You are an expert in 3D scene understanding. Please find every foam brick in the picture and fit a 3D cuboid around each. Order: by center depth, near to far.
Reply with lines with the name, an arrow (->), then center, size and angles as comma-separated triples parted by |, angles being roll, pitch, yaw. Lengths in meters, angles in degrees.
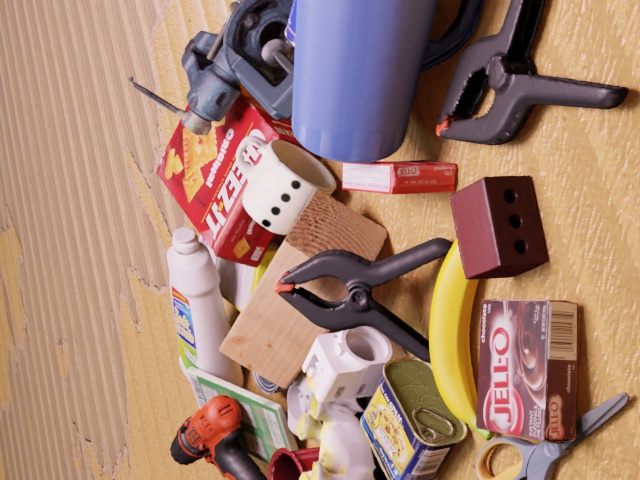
foam brick -> 0.150, -0.010, 0.899 | 0.051, 0.052, 0.078 | -28, 69, 57

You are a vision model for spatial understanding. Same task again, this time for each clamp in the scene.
clamp -> 0.160, -0.150, 0.885 | 0.210, 0.036, 0.164 | -33, 64, 57
clamp -> 0.046, 0.041, 1.009 | 0.039, 0.171, 0.120 | -53, -23, -82

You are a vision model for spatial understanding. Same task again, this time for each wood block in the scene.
wood block -> -0.020, 0.057, 1.134 | 0.206, 0.090, 0.090 | -58, 2, 45

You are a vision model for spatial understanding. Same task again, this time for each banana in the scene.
banana -> 0.129, 0.078, 0.966 | 0.070, 0.037, 0.198 | 1, 96, 38

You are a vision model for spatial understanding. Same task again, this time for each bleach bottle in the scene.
bleach bottle -> -0.153, 0.084, 1.339 | 0.103, 0.068, 0.251 | 46, 153, 43

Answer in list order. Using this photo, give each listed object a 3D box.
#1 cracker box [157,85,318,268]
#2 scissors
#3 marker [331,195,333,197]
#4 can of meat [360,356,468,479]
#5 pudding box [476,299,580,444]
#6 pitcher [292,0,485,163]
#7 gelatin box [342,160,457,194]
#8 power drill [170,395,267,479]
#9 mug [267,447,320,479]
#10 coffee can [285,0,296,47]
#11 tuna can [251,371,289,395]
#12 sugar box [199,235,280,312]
cracker box -> -0.107, -0.094, 1.283 | 0.164, 0.072, 0.214 | -61, 39, 18
scissors -> 0.195, 0.191, 0.877 | 0.202, 0.016, 0.096 | -34, 65, 56
marker -> -0.008, 0.001, 1.210 | 0.020, 0.020, 0.121 | 52, 135, 45
can of meat -> 0.087, 0.178, 1.025 | 0.102, 0.057, 0.084 | 62, 144, 37
pudding box -> 0.170, 0.105, 0.876 | 0.090, 0.039, 0.113 | -5, 78, 61
pitcher -> 0.049, -0.193, 0.938 | 0.149, 0.144, 0.243 | 27, 131, 25
gelatin box -> 0.074, -0.060, 1.007 | 0.089, 0.073, 0.030 | 9, 100, 60
power drill -> -0.110, 0.296, 1.318 | 0.188, 0.057, 0.185 | 54, 146, 10
mug -> 0.004, 0.274, 1.151 | 0.117, 0.081, 0.093 | 54, 137, 44
coffee can -> 0.031, -0.252, 1.033 | 0.103, 0.102, 0.140 | 54, 137, 44
tuna can -> -0.052, 0.142, 1.285 | 0.086, 0.033, 0.086 | 10, 101, 60
sugar box -> -0.101, 0.030, 1.349 | 0.176, 0.048, 0.093 | 34, 118, 57
